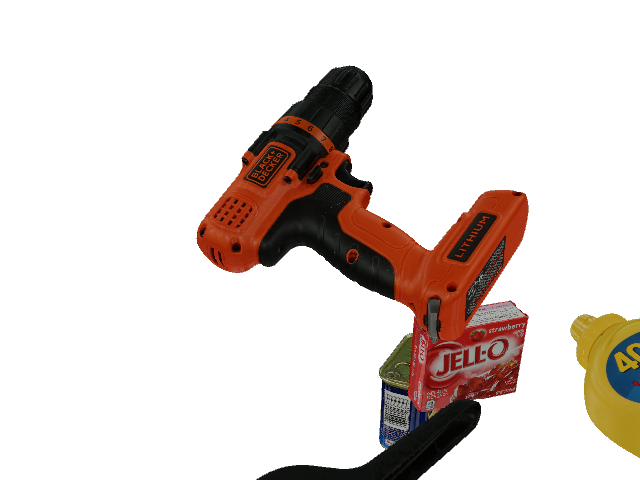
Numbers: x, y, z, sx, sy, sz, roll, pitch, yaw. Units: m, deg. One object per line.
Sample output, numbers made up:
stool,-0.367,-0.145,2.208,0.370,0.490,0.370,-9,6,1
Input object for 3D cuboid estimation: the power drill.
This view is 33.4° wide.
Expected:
power drill,0.037,-0.028,0.707,0.188,0.184,0.057,24,-28,23

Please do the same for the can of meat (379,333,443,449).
can of meat,0.095,0.152,1.053,0.057,0.084,0.102,12,27,21

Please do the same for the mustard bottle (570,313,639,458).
mustard bottle,0.212,0.095,0.620,0.096,0.058,0.192,-19,31,-19

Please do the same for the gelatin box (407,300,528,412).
gelatin box,0.114,0.091,0.836,0.089,0.073,0.030,-8,30,-20

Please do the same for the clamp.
clamp,0.022,0.162,0.650,0.210,0.036,0.164,-6,29,3
